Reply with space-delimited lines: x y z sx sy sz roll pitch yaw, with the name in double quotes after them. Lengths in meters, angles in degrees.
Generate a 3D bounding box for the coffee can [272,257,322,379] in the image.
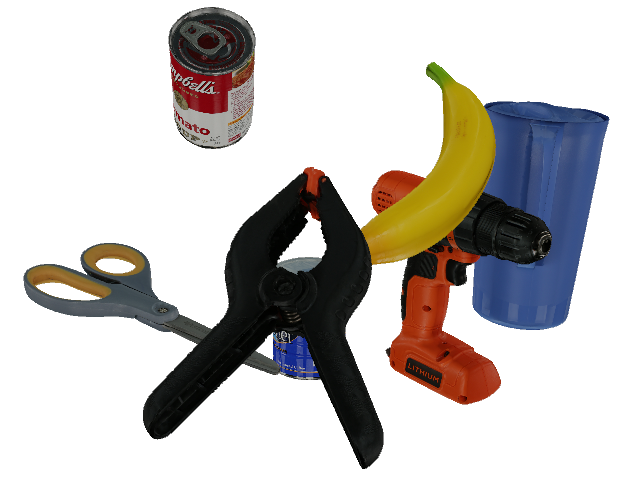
-0.015 0.105 1.456 0.103 0.140 0.103 1 19 0 "coffee can"

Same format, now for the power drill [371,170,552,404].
0.119 0.042 0.918 0.057 0.188 0.185 -17 27 -35 "power drill"

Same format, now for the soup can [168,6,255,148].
-0.088 -0.131 0.872 0.068 0.068 0.102 0 -31 -5 "soup can"

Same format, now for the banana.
0.079 -0.045 0.726 0.070 0.197 0.037 17 -41 10 "banana"

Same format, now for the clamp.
-0.008 0.040 0.557 0.120 0.171 0.039 16 -28 10 "clamp"

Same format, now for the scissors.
-0.105 0.041 0.730 0.202 0.016 0.096 13 30 15 "scissors"

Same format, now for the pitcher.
0.232 -0.027 1.169 0.149 0.243 0.145 -7 19 -34 "pitcher"
